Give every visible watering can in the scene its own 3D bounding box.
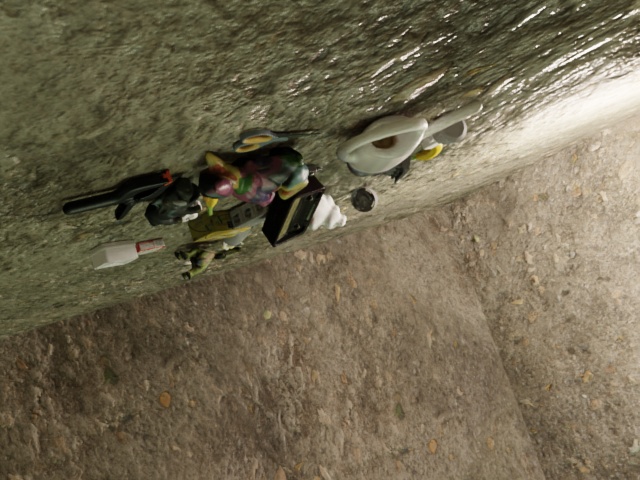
[{"bbox_3d":[0.192,-0.236,1.207,0.349,0.104,0.222,-18,174,-14],"label":"watering can"}]

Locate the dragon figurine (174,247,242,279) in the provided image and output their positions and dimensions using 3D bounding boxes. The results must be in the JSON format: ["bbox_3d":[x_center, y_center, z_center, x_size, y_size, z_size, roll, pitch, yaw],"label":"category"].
[{"bbox_3d":[-0.421,0.061,2.014,0.245,0.122,0.408,-21,-173,-31],"label":"dragon figurine"}]

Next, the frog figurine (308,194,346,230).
[{"bbox_3d":[0.005,-0.088,1.739,0.160,0.140,0.120,27,150,22],"label":"frog figurine"}]
